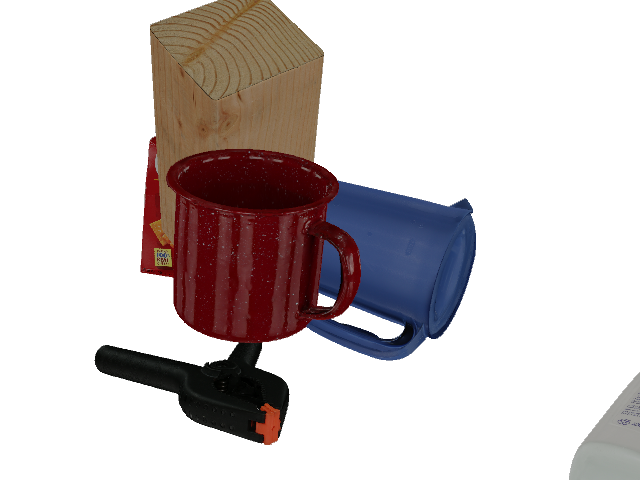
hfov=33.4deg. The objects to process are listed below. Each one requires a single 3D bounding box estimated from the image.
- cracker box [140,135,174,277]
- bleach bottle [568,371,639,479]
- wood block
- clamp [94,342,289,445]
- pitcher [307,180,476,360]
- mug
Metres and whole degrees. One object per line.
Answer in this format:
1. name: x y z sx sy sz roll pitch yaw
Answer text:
1. cracker box: -0.182 -0.045 1.621 0.164 0.214 0.072 9 19 7
2. bleach bottle: 0.241 0.100 0.638 0.103 0.068 0.250 18 29 31
3. wood block: -0.064 -0.067 0.794 0.090 0.206 0.090 -26 56 -24
4. clamp: -0.081 0.122 0.934 0.164 0.036 0.210 -7 17 -36
5. pitcher: 0.026 0.012 1.083 0.243 0.145 0.149 17 22 21
6. mug: -0.029 0.007 0.582 0.117 0.081 0.093 18 27 27
